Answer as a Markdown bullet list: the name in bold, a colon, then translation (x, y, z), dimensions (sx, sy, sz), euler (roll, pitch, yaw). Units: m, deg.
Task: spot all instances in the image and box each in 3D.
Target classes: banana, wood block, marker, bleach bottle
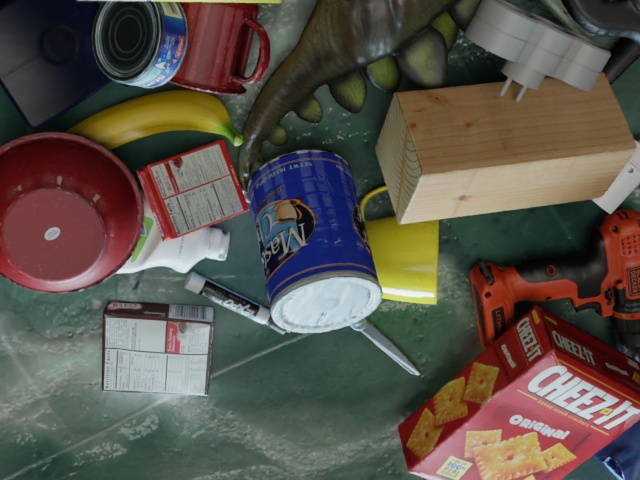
- **banana**: translation (-0.168, -0.104, 0.992), dimensions (0.198, 0.069, 0.037), euler (-10, 135, 10)
- **wood block**: translation (0.168, -0.084, 0.980), dimensions (0.205, 0.090, 0.091), euler (-8, 152, -14)
- **marker**: translation (-0.082, 0.066, 1.097), dimensions (0.121, 0.020, 0.020), euler (27, 108, -15)
- **bleach bottle**: translation (-0.215, -0.006, 1.032), dimensions (0.250, 0.068, 0.103), euler (9, 115, -12)

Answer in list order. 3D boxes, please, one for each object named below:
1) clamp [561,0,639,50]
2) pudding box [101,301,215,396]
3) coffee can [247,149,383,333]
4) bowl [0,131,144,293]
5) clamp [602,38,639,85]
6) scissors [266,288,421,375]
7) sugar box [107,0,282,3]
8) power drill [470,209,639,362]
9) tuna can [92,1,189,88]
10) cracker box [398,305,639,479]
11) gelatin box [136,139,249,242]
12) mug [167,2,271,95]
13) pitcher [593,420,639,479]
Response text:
- **clamp**: translation (0.283, -0.215, 0.906), dimensions (0.210, 0.036, 0.164), euler (31, 92, -11)
- **pudding box**: translation (-0.167, 0.113, 1.100), dimensions (0.113, 0.039, 0.090), euler (5, 113, -5)
- **coffee can**: translation (-0.007, 0.001, 0.993), dimensions (0.102, 0.140, 0.103), euler (-9, 149, -6)
- **bowl**: translation (-0.239, -0.014, 0.959), dimensions (0.162, 0.055, 0.162), euler (-4, 114, -9)
- **clamp**: translation (0.317, -0.200, 1.009), dimensions (0.120, 0.039, 0.171), euler (-2, 110, -11)
- **scissors**: translation (0.019, 0.088, 1.118), dimensions (0.096, 0.016, 0.201), euler (-28, 113, 9)
- **sugar box**: translation (-0.113, -0.240, 0.858), dimensions (0.176, 0.048, 0.093), euler (-6, 127, -21)
- **power drill**: translation (0.258, 0.069, 1.111), dimensions (0.187, 0.057, 0.184), euler (-14, 115, -1)
- **tuna can**: translation (-0.155, -0.175, 0.915), dimensions (0.086, 0.033, 0.086), euler (1, 91, 35)
- **cracker box**: translation (0.213, 0.184, 1.107), dimensions (0.164, 0.072, 0.214), euler (27, 122, -29)
- **gelatin box**: translation (-0.120, -0.046, 1.007), dimensions (0.089, 0.030, 0.073), euler (-23, 95, -32)
- **mug**: translation (-0.092, -0.177, 0.946), dimensions (0.117, 0.093, 0.081), euler (25, 109, 31)
- **pitcher**: translation (0.413, 0.169, 1.137), dimensions (0.145, 0.149, 0.243), euler (32, 104, -1)
